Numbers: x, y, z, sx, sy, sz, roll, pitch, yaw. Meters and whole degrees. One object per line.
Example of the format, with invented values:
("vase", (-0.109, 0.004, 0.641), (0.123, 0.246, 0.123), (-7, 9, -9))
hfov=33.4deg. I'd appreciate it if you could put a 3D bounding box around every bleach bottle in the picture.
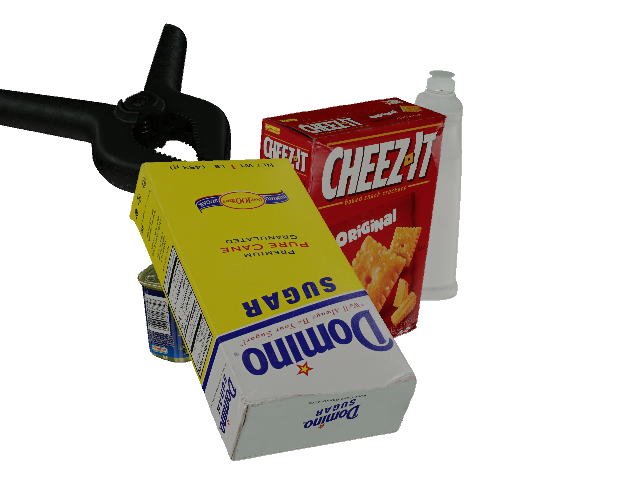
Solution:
("bleach bottle", (0.127, -0.065, 1.211), (0.068, 0.251, 0.102), (-2, 24, -13))

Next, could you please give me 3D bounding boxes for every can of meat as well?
("can of meat", (-0.130, 0.059, 1.042), (0.057, 0.084, 0.102), (10, 27, 22))

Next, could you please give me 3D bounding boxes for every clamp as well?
("clamp", (-0.118, -0.088, 0.743), (0.164, 0.036, 0.210), (-33, 47, -28))

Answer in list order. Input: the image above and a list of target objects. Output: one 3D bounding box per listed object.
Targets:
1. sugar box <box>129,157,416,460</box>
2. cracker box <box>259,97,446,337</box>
("sugar box", (-0.029, 0.026, 0.553), (0.093, 0.048, 0.176), (-5, 41, -27))
("cracker box", (0.024, -0.006, 0.928), (0.163, 0.214, 0.072), (-15, 30, -42))
